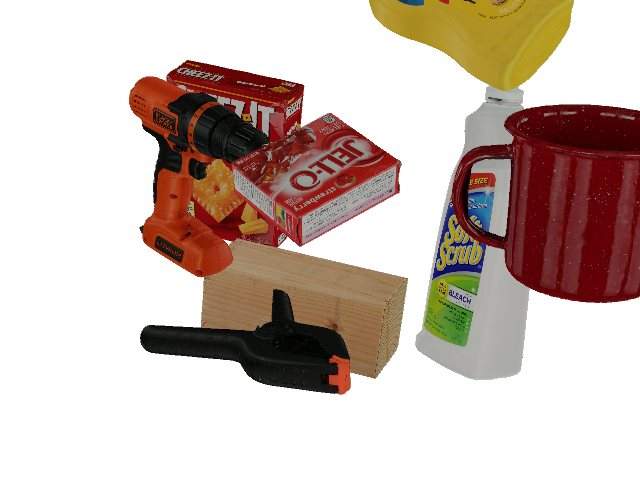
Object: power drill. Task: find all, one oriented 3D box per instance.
[{"bbox_3d":[-0.124,-0.060,1.094,0.185,0.188,0.057,30,38,34],"label":"power drill"}]

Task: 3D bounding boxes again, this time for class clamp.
[{"bbox_3d":[-0.038,0.090,0.964,0.210,0.036,0.164,13,23,43],"label":"clamp"}]

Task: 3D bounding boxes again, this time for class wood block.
[{"bbox_3d":[-0.019,0.073,1.180,0.206,0.091,0.090,13,22,17],"label":"wood block"}]

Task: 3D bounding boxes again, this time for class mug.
[{"bbox_3d":[0.126,-0.020,0.551,0.117,0.081,0.093,3,21,4],"label":"mug"}]

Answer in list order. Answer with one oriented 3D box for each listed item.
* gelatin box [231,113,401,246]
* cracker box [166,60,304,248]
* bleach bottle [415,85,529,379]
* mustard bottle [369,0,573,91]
[{"bbox_3d":[-0.003,-0.043,0.708,0.089,0.030,0.073,-30,49,-26],"label":"gelatin box"},{"bbox_3d":[-0.116,-0.106,1.366,0.164,0.214,0.072,14,29,14],"label":"cracker box"},{"bbox_3d":[0.140,-0.014,0.918,0.068,0.251,0.103,-3,15,-29],"label":"bleach bottle"},{"bbox_3d":[0.097,-0.196,0.849,0.192,0.096,0.058,33,-24,24],"label":"mustard bottle"}]
